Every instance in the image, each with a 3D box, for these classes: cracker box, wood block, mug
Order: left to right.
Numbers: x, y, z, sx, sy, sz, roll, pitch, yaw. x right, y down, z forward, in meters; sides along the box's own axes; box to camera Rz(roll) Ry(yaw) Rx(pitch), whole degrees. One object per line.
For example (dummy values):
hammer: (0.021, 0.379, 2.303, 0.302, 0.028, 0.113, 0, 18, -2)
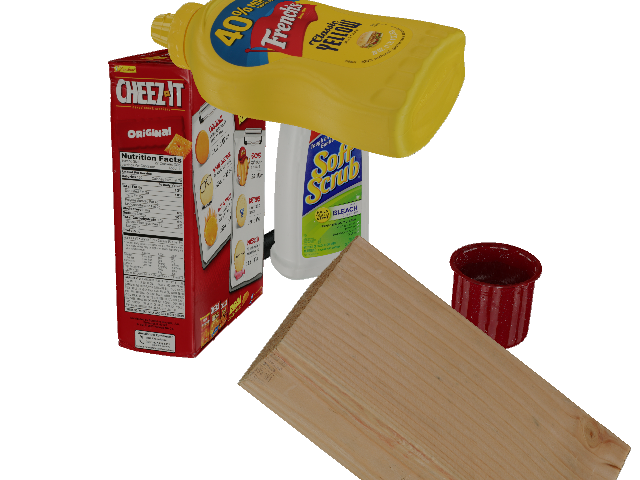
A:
cracker box: (-0.098, -0.038, 0.819, 0.072, 0.214, 0.164, 5, 15, 15)
wood block: (0.066, 0.105, 0.642, 0.206, 0.090, 0.090, 38, -31, -2)
mug: (0.174, 0.053, 1.108, 0.093, 0.081, 0.117, -4, 28, -9)

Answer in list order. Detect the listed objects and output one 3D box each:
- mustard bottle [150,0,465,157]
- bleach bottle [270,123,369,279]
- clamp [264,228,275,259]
mustard bottle: (-0.018, -0.107, 0.632, 0.192, 0.058, 0.096, 17, 48, 24)
bleach bottle: (-0.003, -0.090, 1.043, 0.102, 0.251, 0.068, -12, 29, -19)
clamp: (-0.097, 0.025, 1.242, 0.120, 0.039, 0.171, -7, 36, 23)
